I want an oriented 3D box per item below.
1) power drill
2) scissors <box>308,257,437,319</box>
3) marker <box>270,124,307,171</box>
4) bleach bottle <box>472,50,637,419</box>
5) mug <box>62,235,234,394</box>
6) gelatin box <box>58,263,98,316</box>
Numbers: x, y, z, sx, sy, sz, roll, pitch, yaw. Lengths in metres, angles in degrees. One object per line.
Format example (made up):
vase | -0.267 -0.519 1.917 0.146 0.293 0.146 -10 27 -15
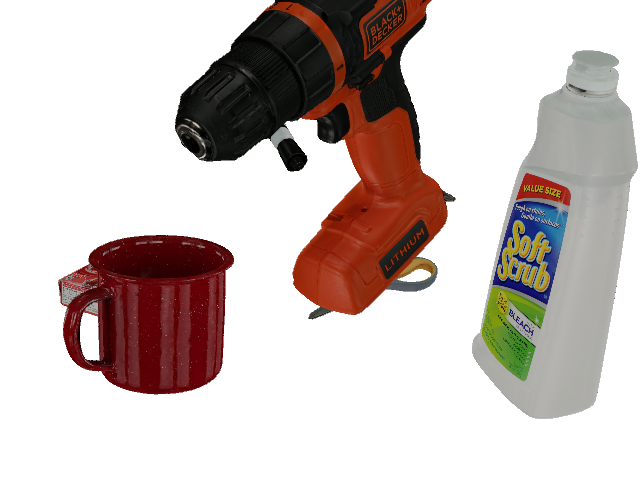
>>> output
power drill | 0.009 -0.050 0.566 0.057 0.187 0.184 26 55 32
scissors | 0.044 0.039 1.185 0.201 0.016 0.096 -10 42 -36
marker | -0.040 -0.097 0.878 0.020 0.020 0.121 0 40 -30
bleach bottle | 0.160 -0.007 0.717 0.068 0.251 0.103 -9 32 -19
mug | -0.113 0.051 0.692 0.093 0.081 0.117 19 24 41
gelatin box | -0.190 0.046 1.010 0.089 0.030 0.073 15 25 23
